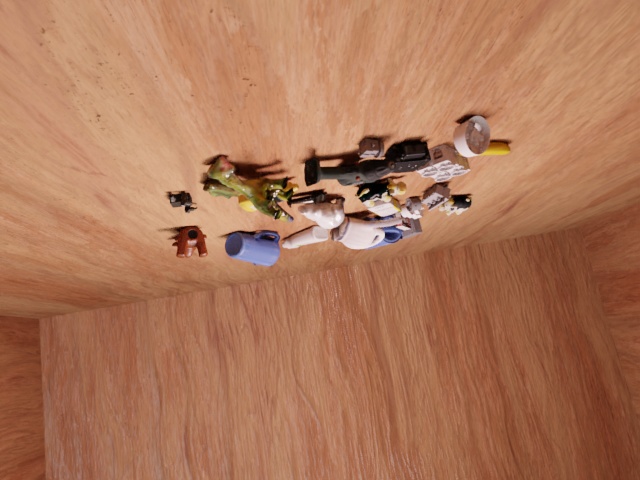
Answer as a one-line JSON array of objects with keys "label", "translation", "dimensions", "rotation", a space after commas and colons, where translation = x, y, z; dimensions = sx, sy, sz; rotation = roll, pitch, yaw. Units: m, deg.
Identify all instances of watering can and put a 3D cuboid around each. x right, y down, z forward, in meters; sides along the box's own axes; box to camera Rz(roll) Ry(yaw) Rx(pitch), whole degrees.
[{"label": "watering can", "translation": [0.179, -0.046, 2.171], "dimensions": [0.224, 0.106, 0.341], "rotation": [15, 151, -20]}]

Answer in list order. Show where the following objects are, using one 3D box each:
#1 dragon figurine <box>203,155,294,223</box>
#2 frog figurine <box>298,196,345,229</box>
[{"label": "dragon figurine", "translation": [-0.212, -0.133, 1.478], "dimensions": [0.243, 0.124, 0.404], "rotation": [15, 165, 9]}, {"label": "frog figurine", "translation": [0.006, -0.093, 1.841], "dimensions": [0.161, 0.122, 0.137], "rotation": [-15, -166, -41]}]
